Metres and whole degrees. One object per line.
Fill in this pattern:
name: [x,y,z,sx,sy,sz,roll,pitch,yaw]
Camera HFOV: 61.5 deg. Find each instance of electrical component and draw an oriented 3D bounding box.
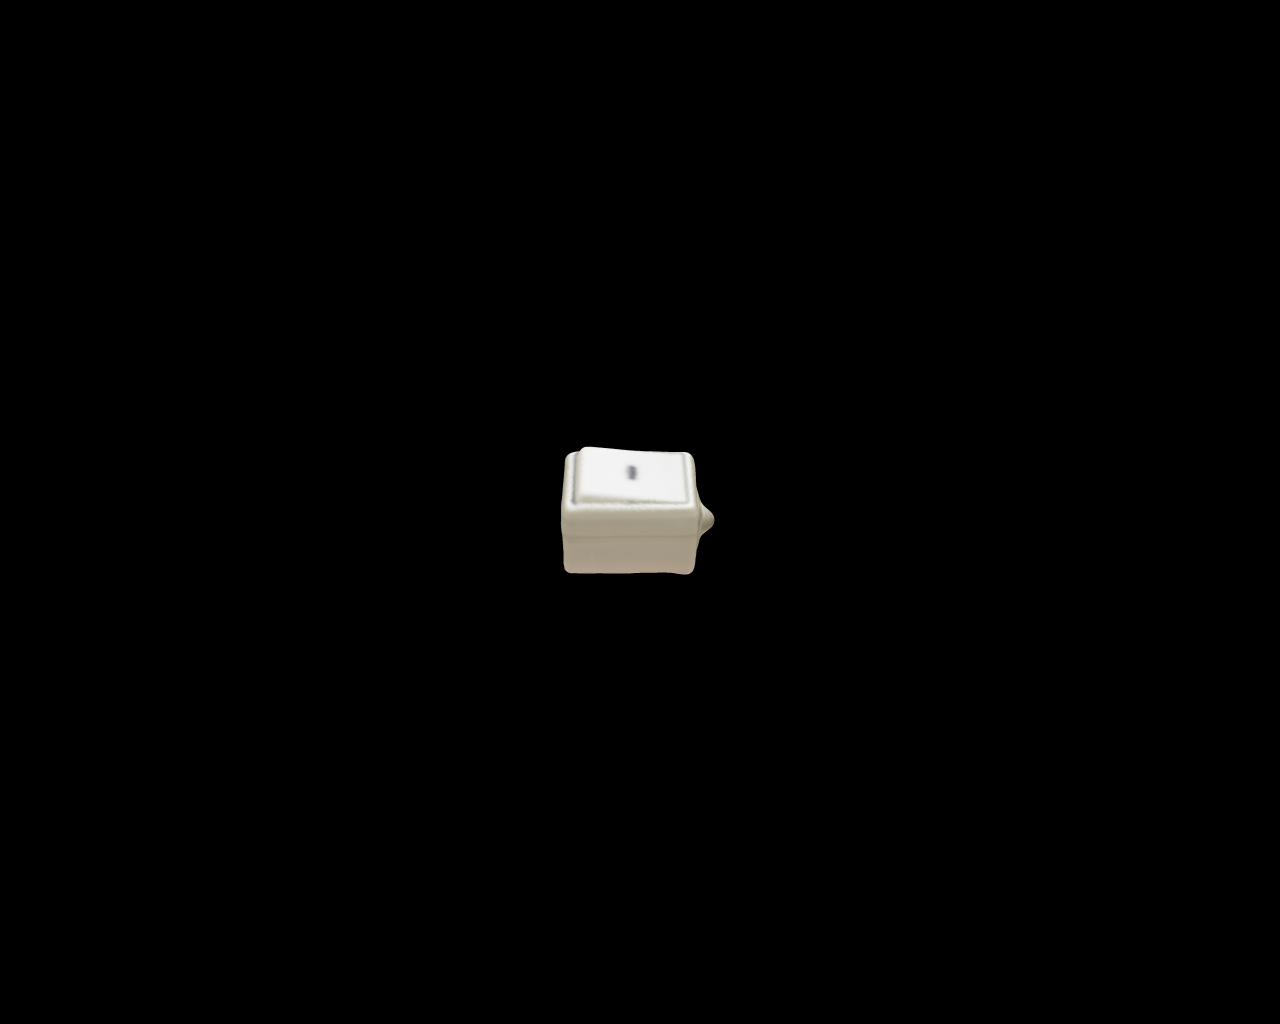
electrical component: [0.001,-0.003,0.650,0.096,0.061,0.062,0,39,0]
